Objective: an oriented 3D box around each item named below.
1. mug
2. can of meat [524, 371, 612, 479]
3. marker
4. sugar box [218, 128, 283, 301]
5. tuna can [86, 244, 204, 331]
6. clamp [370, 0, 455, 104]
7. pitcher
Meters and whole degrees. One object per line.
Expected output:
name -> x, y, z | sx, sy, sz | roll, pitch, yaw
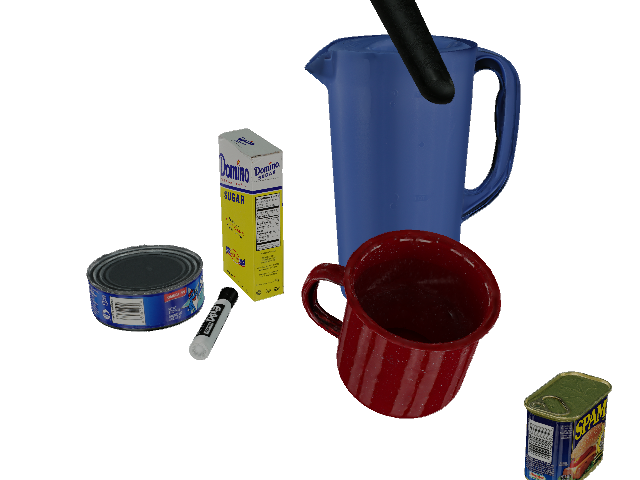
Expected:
mug -> 0.043, 0.050, 0.650 | 0.117, 0.081, 0.093 | 18, 47, 8
can of meat -> 0.242, 0.188, 1.049 | 0.058, 0.084, 0.101 | 14, 23, 37
marker -> -0.100, 0.076, 1.017 | 0.020, 0.020, 0.121 | 0, 23, 10
sugar box -> -0.079, -0.030, 1.214 | 0.048, 0.176, 0.093 | -15, 27, -25
tuna can -> -0.130, 0.035, 0.798 | 0.086, 0.034, 0.086 | -2, 23, 0
clamp -> 0.037, -0.199, 0.741 | 0.209, 0.164, 0.036 | 26, -25, -14
pitcher -> 0.082, -0.063, 0.960 | 0.149, 0.243, 0.144 | 14, 23, 40
